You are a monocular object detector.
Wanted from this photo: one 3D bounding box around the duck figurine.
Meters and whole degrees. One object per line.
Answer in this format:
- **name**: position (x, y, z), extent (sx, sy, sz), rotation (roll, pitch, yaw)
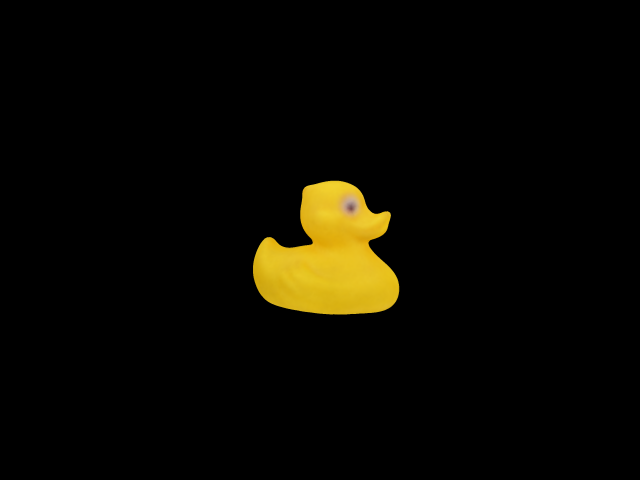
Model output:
- **duck figurine**: position (0.004, 0.001, 0.400), extent (0.104, 0.086, 0.078), rotation (3, 11, 16)
